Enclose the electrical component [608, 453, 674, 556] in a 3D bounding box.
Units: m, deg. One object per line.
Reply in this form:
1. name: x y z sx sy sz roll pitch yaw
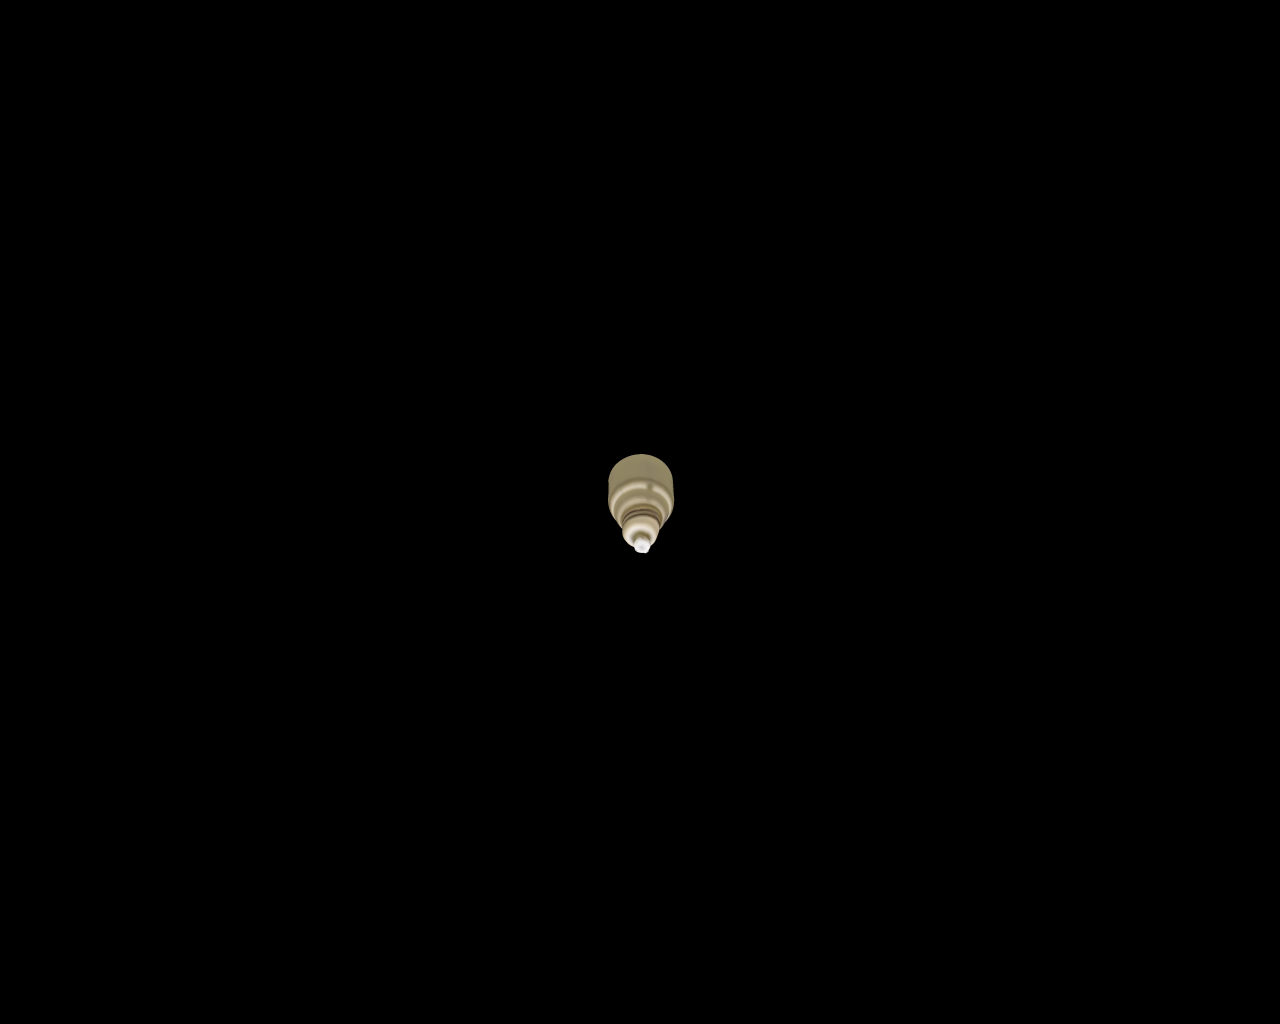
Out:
1. electrical component: 0.001 -0.003 0.650 0.040 0.040 0.078 0 36 0
